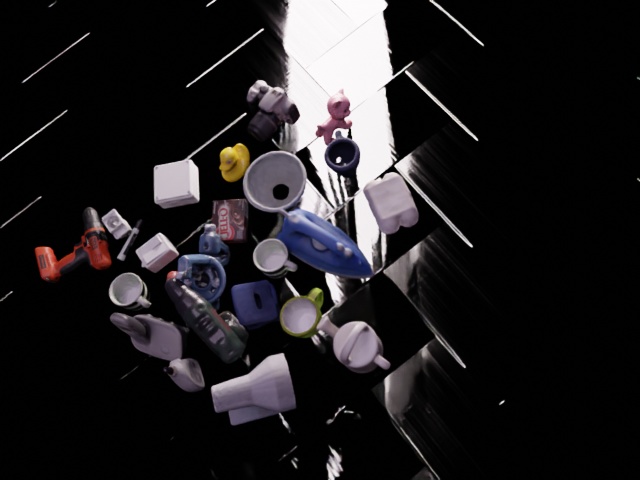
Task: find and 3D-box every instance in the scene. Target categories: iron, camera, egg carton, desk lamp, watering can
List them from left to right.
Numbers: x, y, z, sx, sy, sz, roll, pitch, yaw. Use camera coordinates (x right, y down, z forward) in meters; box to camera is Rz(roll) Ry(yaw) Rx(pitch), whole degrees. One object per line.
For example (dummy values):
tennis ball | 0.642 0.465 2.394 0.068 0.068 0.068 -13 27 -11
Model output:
desk lamp | -0.137 0.333 1.244 0.203 0.214 0.118 -18 69 5
camera | -0.148 -0.343 1.536 0.143 0.101 0.137 33 81 19
iron | 0.013 0.005 1.365 0.257 0.142 0.119 29 79 19
watering can | 0.072 0.228 1.249 0.172 0.194 0.101 8 73 14
egg carton | 0.174 -0.090 1.404 0.107 0.069 0.150 -23 69 3

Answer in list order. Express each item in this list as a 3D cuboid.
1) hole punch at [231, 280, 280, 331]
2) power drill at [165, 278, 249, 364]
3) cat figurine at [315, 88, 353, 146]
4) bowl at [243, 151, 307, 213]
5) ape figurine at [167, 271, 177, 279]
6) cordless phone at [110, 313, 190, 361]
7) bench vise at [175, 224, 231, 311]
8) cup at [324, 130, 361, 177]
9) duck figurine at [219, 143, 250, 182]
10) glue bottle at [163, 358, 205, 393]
hole punch | -0.152 0.151 1.375 0.101 0.091 0.108 -20 69 4
power drill | -0.247 0.193 1.316 0.075 0.209 0.229 -44 69 -5
cat figurine | 0.036 -0.324 1.484 0.067 0.118 0.128 40 83 21
bowl | -0.108 -0.139 1.473 0.167 0.075 0.167 -3 71 10
ape figurine | -0.351 0.103 1.430 0.078 0.092 0.076 -24 69 3
cordless phone | -0.402 0.222 1.349 0.147 0.185 0.094 11 74 15
bench vise | -0.294 0.057 1.365 0.121 0.220 0.207 -17 69 6
cup | 0.060 -0.211 1.454 0.091 0.095 0.117 -13 69 7
duck figurine | -0.233 -0.216 1.518 0.077 0.086 0.105 20 77 17
glue bottle | -0.317 0.305 1.311 0.037 0.173 0.078 -22 69 4
